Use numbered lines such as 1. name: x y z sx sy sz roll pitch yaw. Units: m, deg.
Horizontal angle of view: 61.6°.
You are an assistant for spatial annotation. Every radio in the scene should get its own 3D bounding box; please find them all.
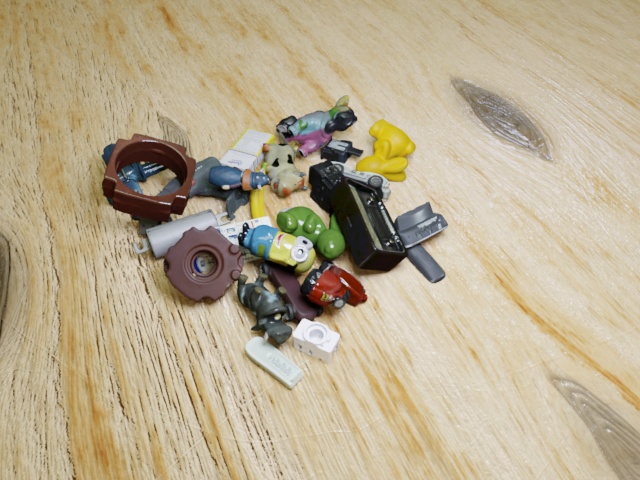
1. radio: 0.115 -0.036 1.291 0.131 0.073 0.230 12 47 -41

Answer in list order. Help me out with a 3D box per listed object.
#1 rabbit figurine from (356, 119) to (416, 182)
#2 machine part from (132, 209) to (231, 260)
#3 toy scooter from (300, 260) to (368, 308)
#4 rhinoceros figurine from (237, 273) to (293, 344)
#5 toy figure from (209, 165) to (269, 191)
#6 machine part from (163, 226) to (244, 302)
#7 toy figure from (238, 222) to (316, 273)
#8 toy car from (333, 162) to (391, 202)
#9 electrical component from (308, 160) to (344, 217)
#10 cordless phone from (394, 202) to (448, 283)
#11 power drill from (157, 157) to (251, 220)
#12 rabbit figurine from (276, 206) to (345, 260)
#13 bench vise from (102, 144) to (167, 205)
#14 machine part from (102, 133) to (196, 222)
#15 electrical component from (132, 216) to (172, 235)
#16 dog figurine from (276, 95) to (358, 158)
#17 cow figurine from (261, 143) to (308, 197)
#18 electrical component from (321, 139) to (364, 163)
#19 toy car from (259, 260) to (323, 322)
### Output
1. rabbit figurine: 0.182 -0.229 1.532 0.162 0.121 0.173 40 71 19
2. machine part: -0.338 -0.015 1.328 0.243 0.079 0.079 -21 51 -20
3. toy scooter: 0.039 0.109 1.200 0.135 0.075 0.184 35 20 8
4. rhinoceros figurine: -0.123 0.148 1.161 0.073 0.112 0.191 2 26 -38
5. toy figure: -0.205 -0.158 1.373 0.155 0.064 0.058 7 10 3
6. machine part: -0.262 0.054 1.211 0.179 0.056 0.179 0 87 -10
7. toy figure: -0.097 0.016 1.230 0.180 0.089 0.082 17 77 9
8. toy car: 0.098 -0.158 1.468 0.202 0.073 0.056 19 51 16
9. electrical component: 0.019 -0.142 1.424 0.058 0.114 0.134 -23 51 -26
10. cordless phone: 0.271 0.010 1.326 0.146 0.088 0.184 -25 63 -23
11. power drill: -0.306 -0.123 1.437 0.208 0.085 0.232 18 49 24
12. rabbit figurine: -0.003 -0.004 1.302 0.170 0.121 0.159 30 35 33
13. bench vise: -0.481 -0.193 1.467 0.241 0.128 0.224 -25 55 -17
14. machine part: -0.419 -0.153 1.328 0.201 0.087 0.201 13 53 -14
15. electrical component: -0.426 -0.049 1.370 0.102 0.078 0.045 -2 7 3
16. dog figurine: 0.000 -0.337 1.567 0.219 0.108 0.192 -33 28 -15
17. cow figurine: -0.100 -0.193 1.496 0.127 0.085 0.195 -6 46 2
18. electrical component: 0.069 -0.257 1.578 0.119 0.047 0.075 17 49 14
19. toy car: -0.071 0.112 1.228 0.089 0.053 0.202 -10 45 -31
